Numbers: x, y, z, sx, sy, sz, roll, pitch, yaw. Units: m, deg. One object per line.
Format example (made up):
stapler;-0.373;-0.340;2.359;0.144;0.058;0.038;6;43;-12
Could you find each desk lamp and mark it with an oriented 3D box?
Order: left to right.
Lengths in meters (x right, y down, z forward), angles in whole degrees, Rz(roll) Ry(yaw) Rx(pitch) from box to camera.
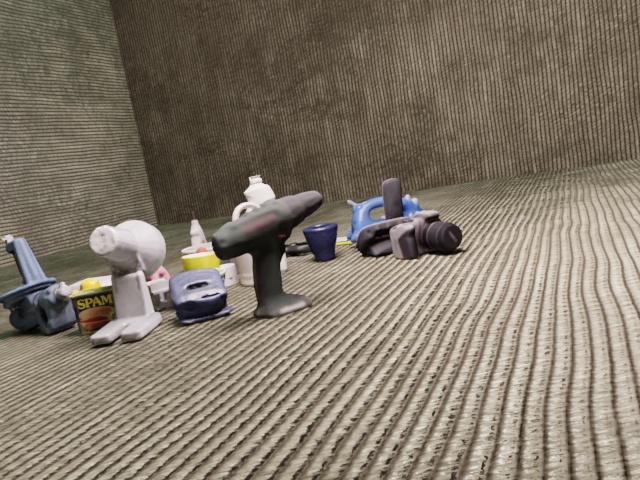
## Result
desk lamp;-0.374;0.070;1.112;0.118;0.213;0.203;-10;8;3

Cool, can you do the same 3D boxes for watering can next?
watering can;-0.151;0.005;1.365;0.172;0.194;0.101;-5;10;32

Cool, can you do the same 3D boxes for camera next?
camera;0.255;-0.015;1.346;0.143;0.101;0.136;-14;9;-24

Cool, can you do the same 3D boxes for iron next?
iron;0.199;-0.061;1.593;0.258;0.141;0.118;-11;8;-5

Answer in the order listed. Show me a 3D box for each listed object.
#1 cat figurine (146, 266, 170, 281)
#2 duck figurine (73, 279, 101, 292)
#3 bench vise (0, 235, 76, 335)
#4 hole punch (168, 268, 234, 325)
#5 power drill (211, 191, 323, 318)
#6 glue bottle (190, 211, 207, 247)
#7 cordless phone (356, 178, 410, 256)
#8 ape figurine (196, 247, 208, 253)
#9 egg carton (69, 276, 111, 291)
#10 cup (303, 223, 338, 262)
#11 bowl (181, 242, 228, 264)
cat figurine;-0.475;0.070;1.588;0.067;0.118;0.128;-9;8;9
duck figurine;-0.520;0.131;1.324;0.104;0.086;0.077;-10;8;1
bench vise;-0.609;0.089;1.245;0.207;0.220;0.122;-8;8;15
hole punch;-0.235;0.107;1.122;0.109;0.091;0.101;-13;8;-18
power drill;-0.080;0.028;1.061;0.230;0.208;0.075;-15;9;-30
glue bottle;-0.385;-0.005;1.806;0.037;0.173;0.078;-9;8;3
cordless phone;0.158;-0.058;1.464;0.148;0.185;0.094;-13;9;-23
ape figurine;-0.307;0.065;1.510;0.078;0.092;0.076;-13;9;-19
egg carton;-0.549;0.132;1.419;0.150;0.069;0.107;-8;8;13
cup;0.014;0.005;1.520;0.091;0.095;0.118;-4;10;38
bowl;-0.320;0.050;1.695;0.167;0.075;0.167;-10;8;2
